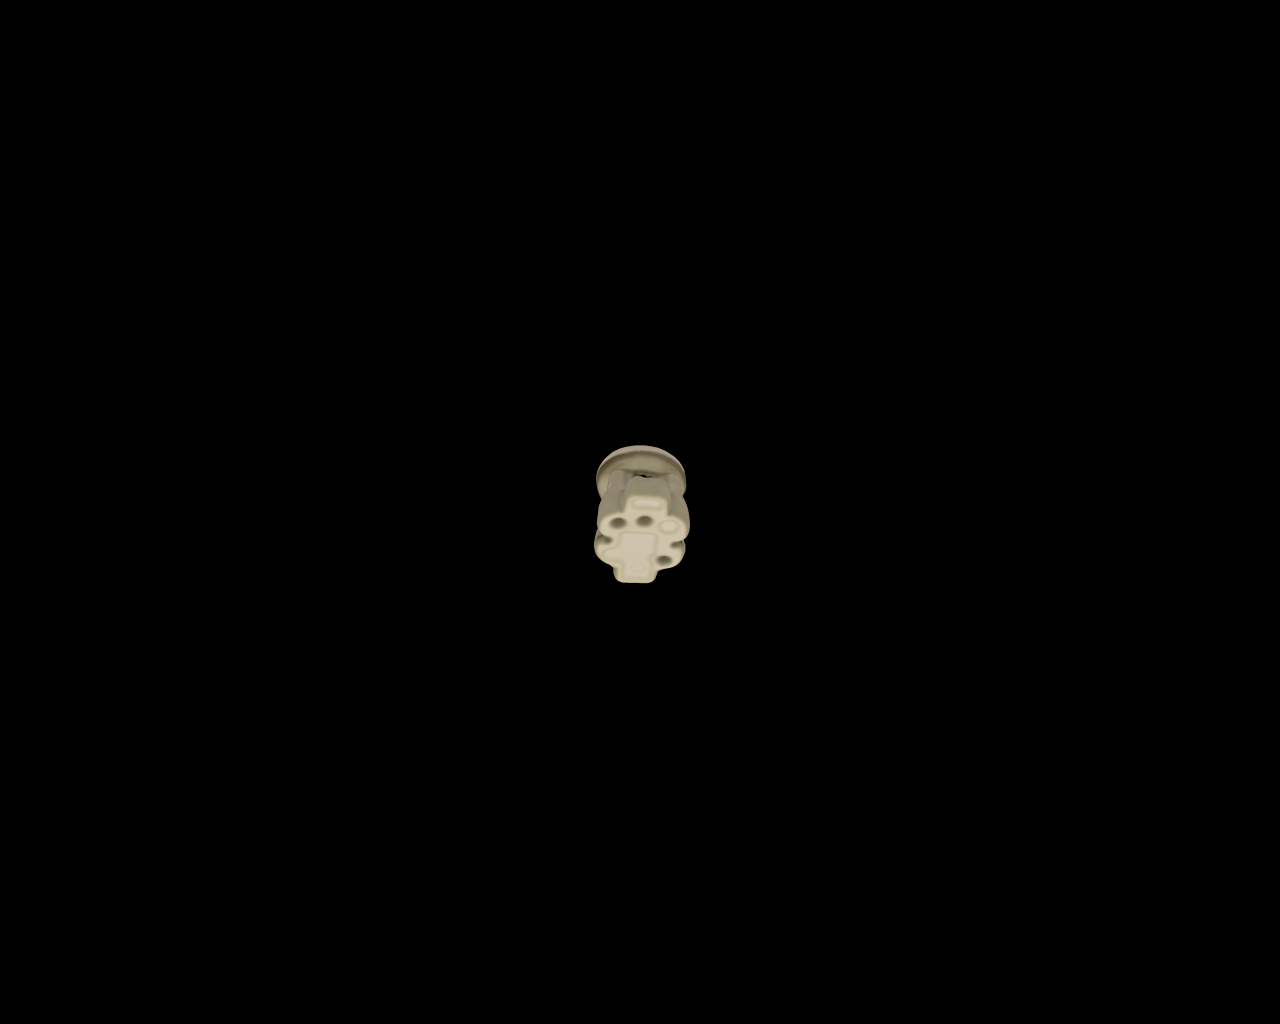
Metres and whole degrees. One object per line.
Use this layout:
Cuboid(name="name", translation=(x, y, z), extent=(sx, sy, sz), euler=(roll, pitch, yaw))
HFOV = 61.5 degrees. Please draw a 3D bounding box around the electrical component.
Cuboid(name="electrical component", translation=(0.001, -0.003, 0.650), extent=(0.058, 0.057, 0.078), euler=(4, -43, -4))
